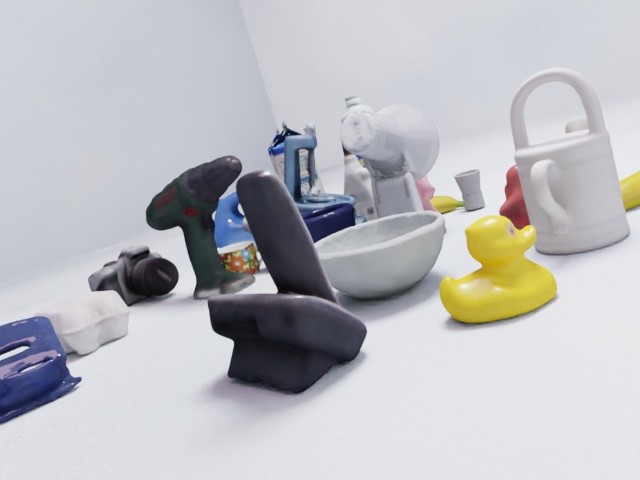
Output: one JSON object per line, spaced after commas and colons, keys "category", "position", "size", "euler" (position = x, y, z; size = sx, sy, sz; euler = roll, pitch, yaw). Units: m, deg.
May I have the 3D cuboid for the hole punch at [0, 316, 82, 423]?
{"category": "hole punch", "position": [-0.348, 0.145, 0.663], "size": [0.109, 0.091, 0.100], "euler": [-23, 12, -29]}

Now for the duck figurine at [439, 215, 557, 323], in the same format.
{"category": "duck figurine", "position": [0.155, 0.021, 0.519], "size": [0.104, 0.086, 0.077], "euler": [-17, 10, -1]}

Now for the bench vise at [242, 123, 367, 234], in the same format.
{"category": "bench vise", "position": [-0.041, -0.069, 0.948], "size": [0.207, 0.220, 0.121], "euler": [-17, 10, 1]}

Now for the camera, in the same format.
{"category": "camera", "position": [-0.331, 0.064, 1.044], "size": [0.143, 0.101, 0.136], "euler": [-25, 13, -40]}

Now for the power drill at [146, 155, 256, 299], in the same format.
{"category": "power drill", "position": [-0.182, -0.016, 0.924], "size": [0.228, 0.208, 0.076], "euler": [-9, 13, 37]}

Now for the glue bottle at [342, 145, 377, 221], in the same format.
{"category": "glue bottle", "position": [0.072, -0.102, 1.077], "size": [0.078, 0.173, 0.037], "euler": [-10, 12, 34]}

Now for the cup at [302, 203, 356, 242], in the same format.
{"category": "cup", "position": [0.008, 0.003, 0.836], "size": [0.092, 0.095, 0.117], "euler": [-23, 12, -31]}

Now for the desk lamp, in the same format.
{"category": "desk lamp", "position": [0.103, -0.087, 0.826], "size": [0.117, 0.214, 0.204], "euler": [-11, 12, 30]}

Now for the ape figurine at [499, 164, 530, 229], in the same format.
{"category": "ape figurine", "position": [0.263, -0.054, 0.731], "size": [0.078, 0.092, 0.076], "euler": [-17, 10, -3]}

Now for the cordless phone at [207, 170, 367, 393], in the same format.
{"category": "cordless phone", "position": [-0.048, 0.031, 0.517], "size": [0.147, 0.185, 0.094], "euler": [-7, 14, 43]}

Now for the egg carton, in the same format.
{"category": "egg carton", "position": [-0.355, 0.123, 0.855], "size": [0.149, 0.069, 0.107], "euler": [-8, 13, 41]}

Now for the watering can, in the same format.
{"category": "watering can", "position": [0.270, -0.093, 0.638], "size": [0.100, 0.194, 0.173], "euler": [-13, 11, 21]}

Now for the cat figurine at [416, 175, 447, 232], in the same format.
{"category": "cat figurine", "position": [0.155, -0.070, 0.924], "size": [0.067, 0.118, 0.128], "euler": [-15, 10, 9]}

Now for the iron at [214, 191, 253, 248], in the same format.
{"category": "iron", "position": [-0.124, -0.058, 1.248], "size": [0.257, 0.141, 0.119], "euler": [-13, 11, 20]}

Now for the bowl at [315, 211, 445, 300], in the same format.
{"category": "bowl", "position": [0.072, 0.024, 0.673], "size": [0.167, 0.075, 0.167], "euler": [-16, 10, 3]}
